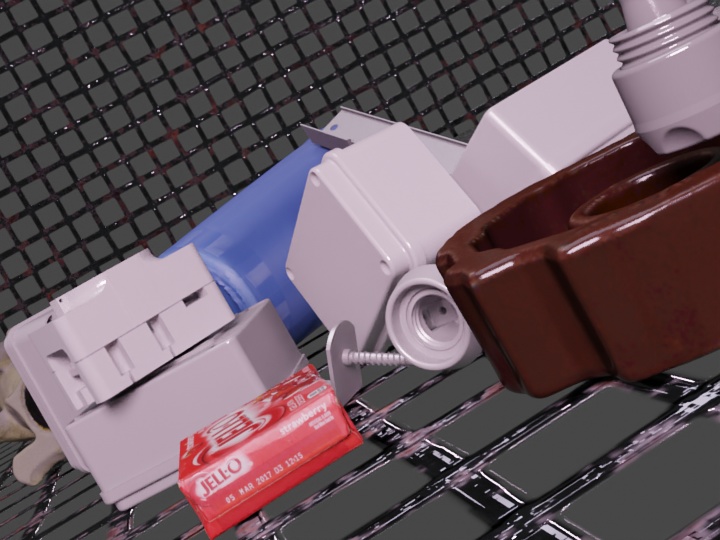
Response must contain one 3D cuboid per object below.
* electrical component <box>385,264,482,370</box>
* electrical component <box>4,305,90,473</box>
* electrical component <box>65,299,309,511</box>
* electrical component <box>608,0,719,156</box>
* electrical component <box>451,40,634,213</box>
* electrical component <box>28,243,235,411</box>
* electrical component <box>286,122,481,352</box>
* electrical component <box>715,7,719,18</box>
[{"bbox_3d":[0.043,0.017,0.485,0.066,0.048,0.055,-25,0,35],"label":"electrical component"},{"bbox_3d":[-0.180,0.072,0.736,0.057,0.113,0.078,-20,10,40],"label":"electrical component"},{"bbox_3d":[-0.092,0.072,0.601,0.109,0.056,0.108,-28,6,10],"label":"electrical component"},{"bbox_3d":[0.103,-0.073,0.357,0.043,0.062,0.043,-27,8,4],"label":"electrical component"},{"bbox_3d":[0.099,-0.054,0.576,0.109,0.056,0.108,-34,-18,-34],"label":"electrical component"},{"bbox_3d":[-0.122,0.026,0.571,0.089,0.055,0.050,-34,7,-36],"label":"electrical component"},{"bbox_3d":[0.009,-0.012,0.570,0.057,0.078,0.113,-29,-20,-26],"label":"electrical component"},{"bbox_3d":[0.265,-0.160,0.848,0.186,0.060,0.105,-32,6,-22],"label":"electrical component"}]
